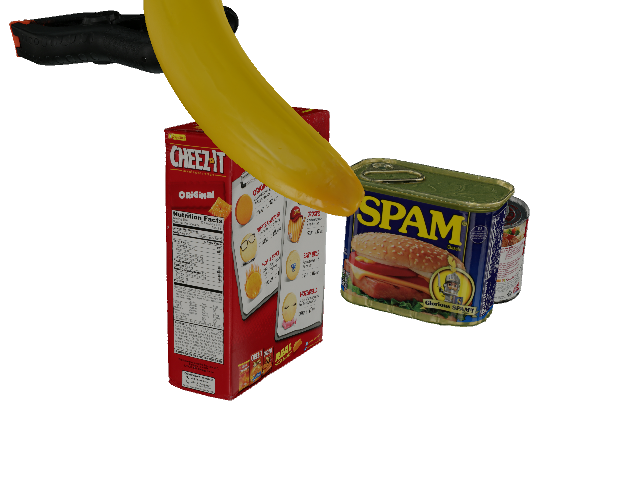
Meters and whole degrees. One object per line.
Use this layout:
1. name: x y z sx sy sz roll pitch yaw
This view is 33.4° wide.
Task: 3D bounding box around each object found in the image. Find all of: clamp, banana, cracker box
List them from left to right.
1. clamp: -0.149 -0.153 0.794 0.172 0.039 0.120 11 22 29
2. banana: -0.042 -0.089 0.500 0.069 0.198 0.037 -15 -29 -10
3. cracker box: -0.060 0.003 0.890 0.072 0.214 0.164 8 16 26

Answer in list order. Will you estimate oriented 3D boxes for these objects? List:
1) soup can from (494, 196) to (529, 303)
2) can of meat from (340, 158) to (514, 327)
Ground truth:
1. soup can: 0.188 0.009 1.154 0.068 0.102 0.068 -1 34 1
2. can of meat: 0.063 0.001 0.667 0.102 0.084 0.057 13 22 23
